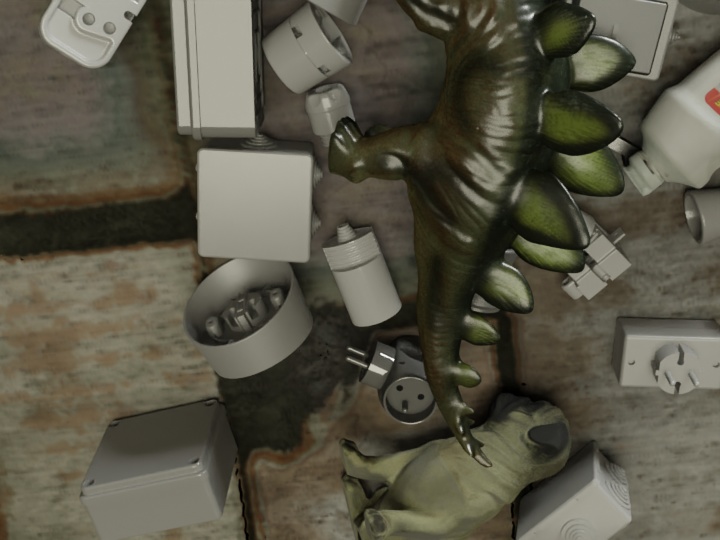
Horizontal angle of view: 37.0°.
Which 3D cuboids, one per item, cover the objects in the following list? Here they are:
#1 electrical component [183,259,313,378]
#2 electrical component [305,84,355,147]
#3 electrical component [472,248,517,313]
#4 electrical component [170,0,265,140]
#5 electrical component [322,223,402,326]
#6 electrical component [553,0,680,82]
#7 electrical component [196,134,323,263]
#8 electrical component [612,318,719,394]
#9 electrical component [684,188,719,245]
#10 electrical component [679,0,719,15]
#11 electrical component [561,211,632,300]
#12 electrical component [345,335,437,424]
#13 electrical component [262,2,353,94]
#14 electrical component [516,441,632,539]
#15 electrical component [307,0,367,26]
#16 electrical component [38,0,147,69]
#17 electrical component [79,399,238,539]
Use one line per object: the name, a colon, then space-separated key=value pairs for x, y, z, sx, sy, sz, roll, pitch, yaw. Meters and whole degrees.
electrical component: x=-0.089 y=0.038 z=0.862 sx=0.099 sy=0.099 sz=0.064 roll=-23 pitch=115 yaw=11
electrical component: x=-0.020 y=-0.111 z=0.831 sx=0.035 sy=0.035 sz=0.061 roll=-13 pitch=113 yaw=7
electrical component: x=0.101 y=0.001 z=0.865 sx=0.045 sy=0.045 sz=0.055 roll=12 pitch=112 yaw=-3
electrical component: x=-0.103 y=-0.158 z=0.792 sx=0.057 sy=0.078 sz=0.113 roll=1 pitch=112 yaw=1
electrical component: x=0.000 y=0.000 z=0.869 sx=0.043 sy=0.043 sz=0.081 roll=-18 pitch=110 yaw=9
electrical component: x=0.188 y=-0.176 z=0.783 sx=0.096 sy=0.061 sz=0.061 roll=9 pitch=112 yaw=-1
electrical component: x=-0.080 y=-0.057 z=0.847 sx=0.100 sy=0.048 sz=0.099 roll=3 pitch=112 yaw=1
electrical component: x=0.254 y=0.076 z=0.872 sx=0.083 sy=0.075 sz=0.047 roll=2 pitch=112 yaw=2
electrical component: x=0.293 y=-0.048 z=0.841 sx=0.065 sy=0.044 sz=0.044 roll=-14 pitch=110 yaw=2
electrical component: x=0.271 y=-0.234 z=0.768 sx=0.099 sy=0.064 sz=0.099 roll=-1 pitch=102 yaw=-7
electrical component: x=0.177 y=-0.016 z=0.856 sx=0.066 sy=0.048 sz=0.055 roll=-42 pitch=112 yaw=16
electrical component: x=0.025 y=0.082 z=0.883 sx=0.079 sy=0.077 sz=0.043 roll=23 pitch=111 yaw=-7
electrical component: x=-0.040 y=-0.164 z=0.801 sx=0.047 sy=0.055 sz=0.055 roll=-31 pitch=107 yaw=17
electrical component: x=0.183 y=0.204 z=0.914 sx=0.100 sy=0.099 sz=0.048 roll=-43 pitch=91 yaw=17
electrical component: x=-0.034 y=-0.225 z=0.750 sx=0.108 sy=0.108 sz=0.060 roll=30 pitch=104 yaw=-9
electrical component: x=-0.190 y=-0.196 z=0.781 sx=0.054 sy=0.059 sz=0.095 roll=32 pitch=90 yaw=-21
electrical component: x=-0.167 y=0.168 z=0.908 sx=0.109 sy=0.108 sz=0.056 roll=-13 pitch=113 yaw=7
